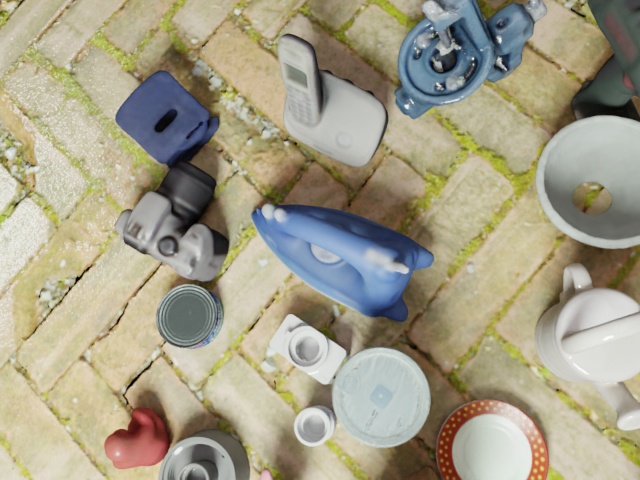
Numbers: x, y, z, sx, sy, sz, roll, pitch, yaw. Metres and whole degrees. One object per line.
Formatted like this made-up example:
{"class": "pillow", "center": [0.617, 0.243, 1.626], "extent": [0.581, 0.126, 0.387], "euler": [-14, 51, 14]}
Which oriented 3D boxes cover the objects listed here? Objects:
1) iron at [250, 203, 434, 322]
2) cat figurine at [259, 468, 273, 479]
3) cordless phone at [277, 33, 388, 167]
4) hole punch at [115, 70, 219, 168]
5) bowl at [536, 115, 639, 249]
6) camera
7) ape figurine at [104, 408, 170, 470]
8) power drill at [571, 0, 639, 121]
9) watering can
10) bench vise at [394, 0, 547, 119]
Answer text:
{"class": "iron", "center": [0.007, 0.003, 0.714], "extent": [0.257, 0.141, 0.119], "euler": [24, 82, 14]}
{"class": "cat figurine", "center": [-0.058, 0.330, 0.659], "extent": [0.067, 0.118, 0.128], "euler": [17, 80, 13]}
{"class": "cordless phone", "center": [0.012, -0.180, 0.734], "extent": [0.147, 0.185, 0.094], "euler": [26, 82, 14]}
{"class": "hole punch", "center": [-0.215, -0.170, 0.817], "extent": [0.101, 0.091, 0.109], "euler": [41, 86, 16]}
{"class": "bowl", "center": [0.347, -0.064, 0.710], "extent": [0.167, 0.075, 0.167], "euler": [-2, 76, 9]}
{"class": "camera", "center": [-0.189, -0.033, 0.775], "extent": [0.143, 0.101, 0.137], "euler": [27, 82, 14]}
{"class": "ape figurine", "center": [-0.236, 0.255, 0.719], "extent": [0.076, 0.092, 0.078], "euler": [39, 86, 16]}
{"class": "power drill", "center": [0.368, -0.179, 0.664], "extent": [0.075, 0.208, 0.229], "euler": [-19, 74, 5]}
{"class": "watering can", "center": [0.306, 0.109, 0.614], "extent": [0.101, 0.194, 0.172], "euler": [-37, 74, -1]}
{"class": "bench vise", "center": [0.179, -0.261, 0.708], "extent": [0.121, 0.220, 0.207], "euler": [42, 86, 16]}
